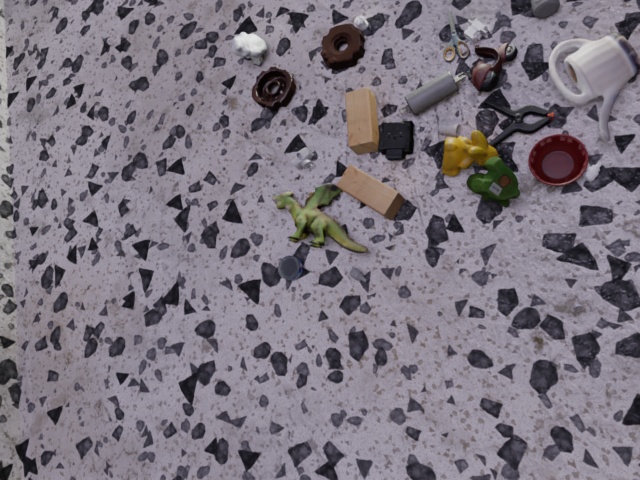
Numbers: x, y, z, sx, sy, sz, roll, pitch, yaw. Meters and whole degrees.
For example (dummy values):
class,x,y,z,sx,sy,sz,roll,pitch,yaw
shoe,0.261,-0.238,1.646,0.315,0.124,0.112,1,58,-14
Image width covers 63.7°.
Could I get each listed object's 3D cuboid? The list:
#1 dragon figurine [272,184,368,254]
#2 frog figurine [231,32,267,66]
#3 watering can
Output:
class,x,y,z,sx,sy,sz,roll,pitch,yaw
dragon figurine,0.005,-0.090,1.793,0.411,0.120,0.246,10,74,25
frog figurine,-0.293,-0.784,2.068,0.122,0.158,0.139,-36,66,12
watering can,0.827,-0.465,1.505,0.223,0.103,0.353,-28,67,15
